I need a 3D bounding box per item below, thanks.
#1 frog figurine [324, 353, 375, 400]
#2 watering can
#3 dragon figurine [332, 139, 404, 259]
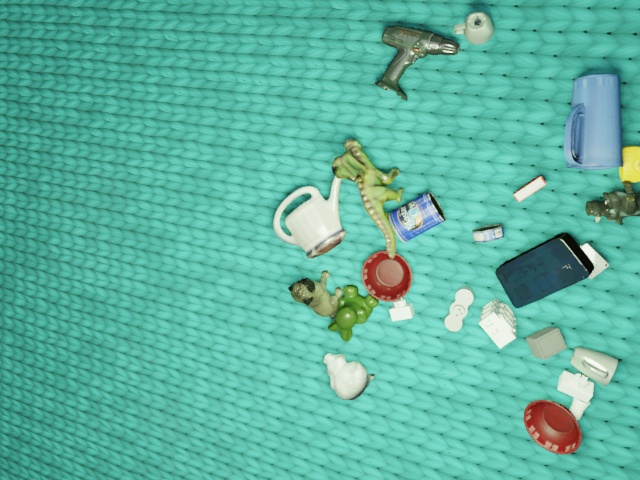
[{"bbox_3d":[0.077,0.435,1.675,0.159,0.125,0.135,43,129,-2],"label":"frog figurine"},{"bbox_3d":[0.005,-0.083,1.644,0.344,0.105,0.225,-35,85,21],"label":"watering can"},{"bbox_3d":[0.124,-0.151,1.495,0.241,0.421,0.120,28,130,-25],"label":"dragon figurine"}]
